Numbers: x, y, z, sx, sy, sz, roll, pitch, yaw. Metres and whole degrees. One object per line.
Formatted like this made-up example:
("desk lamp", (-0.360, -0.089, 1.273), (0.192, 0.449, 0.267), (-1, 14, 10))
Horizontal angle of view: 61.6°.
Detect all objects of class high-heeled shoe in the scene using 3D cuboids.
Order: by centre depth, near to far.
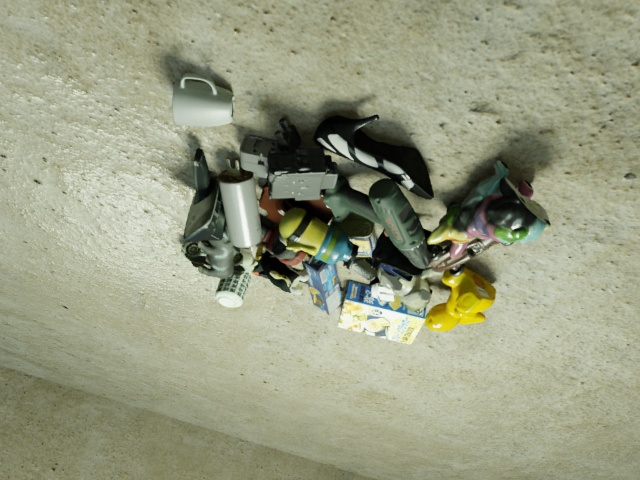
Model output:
("high-heeled shoe", (0.103, -0.143, 1.023), (0.145, 0.086, 0.248), (-17, 127, 38))

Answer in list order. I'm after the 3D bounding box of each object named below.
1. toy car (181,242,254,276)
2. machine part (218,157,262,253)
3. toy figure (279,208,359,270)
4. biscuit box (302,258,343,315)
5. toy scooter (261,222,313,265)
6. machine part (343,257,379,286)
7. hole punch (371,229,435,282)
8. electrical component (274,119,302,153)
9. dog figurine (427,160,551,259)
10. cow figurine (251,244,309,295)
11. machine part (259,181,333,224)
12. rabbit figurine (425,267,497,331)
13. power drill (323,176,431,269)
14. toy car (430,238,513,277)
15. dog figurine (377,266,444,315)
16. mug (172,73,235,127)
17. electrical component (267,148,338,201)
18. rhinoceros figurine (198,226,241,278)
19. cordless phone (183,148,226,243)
("toy car", (-0.273, 0.046, 1.431), (0.202, 0.056, 0.073), (11, 150, 8))
("machine part", (-0.173, -0.070, 1.185), (0.079, 0.079, 0.242), (5, 125, 14))
("toy figure", (-0.002, -0.005, 1.147), (0.180, 0.089, 0.082), (22, -177, -3))
("biscuit box", (0.008, 0.109, 1.388), (0.063, 0.059, 0.202), (32, 152, 31))
("toy scooter", (-0.073, 0.016, 1.271), (0.135, 0.075, 0.184), (31, 179, -41))
("machine part", (0.107, 0.060, 1.325), (0.084, 0.039, 0.138), (-22, 128, 34))
("hole punch", (0.180, 0.021, 1.177), (0.116, 0.142, 0.092), (26, 171, 8))
("electrical component", (-0.058, -0.185, 1.037), (0.021, 0.063, 0.093), (-4, 141, 24))
("dog figurine", (0.308, -0.028, 1.026), (0.108, 0.192, 0.219), (25, 128, -24))
("cow figurine", (-0.114, 0.068, 1.321), (0.168, 0.068, 0.098), (35, -167, 27))
("machine part", (-0.047, -0.086, 1.172), (0.179, 0.056, 0.179), (10, 145, 7))
("rabbit figurine", (0.329, 0.153, 1.292), (0.162, 0.122, 0.173), (13, 127, -48))
("power drill", (0.113, -0.041, 1.080), (0.208, 0.086, 0.231), (31, 162, 40))
("toy car", (0.322, 0.015, 1.151), (0.089, 0.053, 0.202), (33, 127, -27))
("dog figurine", (0.198, 0.105, 1.305), (0.172, 0.121, 0.190), (37, 160, 10))
("mug", (-0.212, -0.259, 0.992), (0.107, 0.081, 0.109), (5, 139, -6))
("electrical component", (-0.035, -0.124, 1.030), (0.134, 0.058, 0.114), (-3, 160, -6))
("rhinoceros figurine", (-0.237, 0.014, 1.316), (0.112, 0.073, 0.190), (19, 120, 4))
("cordless phone", (-0.254, -0.093, 1.158), (0.089, 0.146, 0.184), (5, 145, 0))
